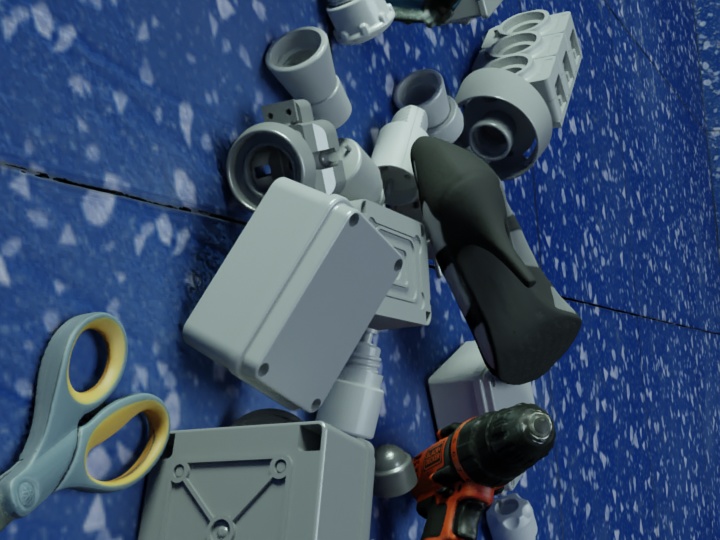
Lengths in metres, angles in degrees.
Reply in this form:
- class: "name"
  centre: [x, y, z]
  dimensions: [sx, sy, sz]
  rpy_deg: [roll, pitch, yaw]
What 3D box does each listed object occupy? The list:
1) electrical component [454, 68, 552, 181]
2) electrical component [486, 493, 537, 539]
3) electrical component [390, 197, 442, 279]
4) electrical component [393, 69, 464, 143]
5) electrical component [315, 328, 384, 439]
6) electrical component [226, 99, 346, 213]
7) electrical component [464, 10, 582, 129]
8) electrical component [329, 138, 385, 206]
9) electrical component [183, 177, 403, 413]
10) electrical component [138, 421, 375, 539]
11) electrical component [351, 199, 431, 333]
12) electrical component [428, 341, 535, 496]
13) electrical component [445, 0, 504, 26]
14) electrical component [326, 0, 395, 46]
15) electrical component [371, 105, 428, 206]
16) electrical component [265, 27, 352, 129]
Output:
- class: "electrical component"
  centre: [0.127, -0.133, 0.991]
  dimensions: [0.064, 0.099, 0.099]
  rpy_deg: [-57, 134, -45]
- class: "electrical component"
  centre: [0.141, 0.239, 0.983]
  dimensions: [0.043, 0.043, 0.062]
  rpy_deg: [-58, 136, -52]
- class: "electrical component"
  centre: [0.060, -0.033, 0.884]
  dimensions: [0.077, 0.043, 0.079]
  rpy_deg: [-40, 119, -60]
- class: "electrical component"
  centre: [0.059, -0.135, 0.906]
  dimensions: [0.055, 0.045, 0.045]
  rpy_deg: [52, 40, -48]
- class: "electrical component"
  centre: [-0.003, 0.077, 0.713]
  dimensions: [0.040, 0.040, 0.078]
  rpy_deg: [25, 77, -60]
- class: "electrical component"
  centre: [-0.046, -0.063, 0.658]
  dimensions: [0.057, 0.058, 0.078]
  rpy_deg: [-29, 109, -66]
- class: "electrical component"
  centre: [0.165, -0.201, 1.089]
  dimensions: [0.061, 0.089, 0.150]
  rpy_deg: [66, 30, -31]
- class: "electrical component"
  centre: [-0.003, -0.061, 0.764]
  dimensions: [0.078, 0.040, 0.040]
  rpy_deg: [43, 46, -53]
- class: "electrical component"
  centre: [-0.035, 0.015, 0.608]
  dimensions: [0.113, 0.057, 0.078]
  rpy_deg: [-59, 144, -9]
- class: "electrical component"
  centre: [-0.053, 0.135, 0.534]
  dimensions: [0.056, 0.109, 0.108]
  rpy_deg: [38, 50, -52]
- class: "electrical component"
  centre: [0.000, 0.000, 0.737]
  dimensions: [0.113, 0.057, 0.078]
  rpy_deg: [16, 68, -62]
- class: "electrical component"
  centre: [0.110, 0.125, 0.932]
  dimensions: [0.109, 0.056, 0.108]
  rpy_deg: [-32, 112, -62]
- class: "electrical component"
  centre: [0.099, -0.287, 1.021]
  dimensions: [0.099, 0.048, 0.099]
  rpy_deg: [-55, 132, -54]
- class: "electrical component"
  centre: [-0.006, -0.200, 0.791]
  dimensions: [0.062, 0.048, 0.048]
  rpy_deg: [62, 32, -25]
- class: "electrical component"
  centre: [0.033, -0.094, 0.844]
  dimensions: [0.043, 0.043, 0.081]
  rpy_deg: [59, 34, -40]
- class: "electrical component"
  centre: [-0.031, -0.125, 0.724]
  dimensions: [0.065, 0.044, 0.044]
  rpy_deg: [62, 33, -46]
